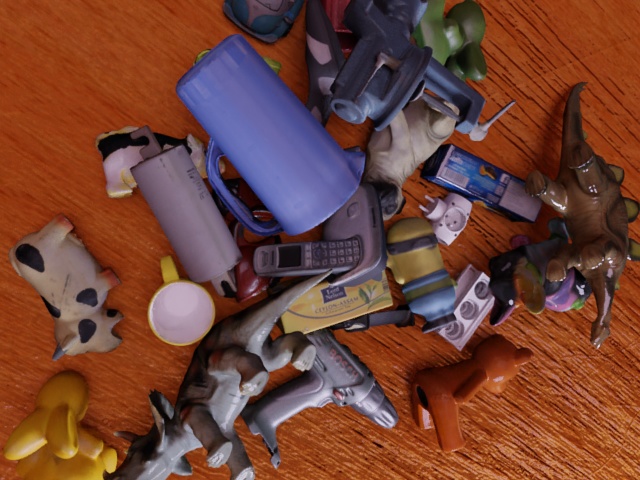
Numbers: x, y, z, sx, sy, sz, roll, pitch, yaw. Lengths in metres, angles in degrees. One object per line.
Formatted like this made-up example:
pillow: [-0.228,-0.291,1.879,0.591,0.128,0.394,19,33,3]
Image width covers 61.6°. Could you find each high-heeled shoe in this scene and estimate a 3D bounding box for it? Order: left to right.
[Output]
high-heeled shoe: [-0.030,-0.199,0.763,0.145,0.086,0.248,-10,114,14]

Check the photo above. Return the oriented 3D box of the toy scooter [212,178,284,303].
toy scooter: [-0.088,-0.001,0.797,0.135,0.075,0.183,-2,92,-17]

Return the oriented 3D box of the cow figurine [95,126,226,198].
cow figurine: [-0.222,-0.116,0.754,0.167,0.068,0.098,-12,93,-14]

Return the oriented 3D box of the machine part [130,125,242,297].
machine part: [-0.171,-0.034,0.697,0.079,0.079,0.243,-28,104,-11]

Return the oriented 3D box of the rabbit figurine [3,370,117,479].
rabbit figurine: [-0.356,0.265,0.724,0.122,0.162,0.173,-1,78,-3]

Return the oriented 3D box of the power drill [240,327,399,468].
power drill: [-0.008,0.258,0.839,0.207,0.086,0.232,-34,101,-6]

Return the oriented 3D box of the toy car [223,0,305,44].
toy car: [-0.059,-0.367,0.753,0.109,0.103,0.161,32,89,-17]

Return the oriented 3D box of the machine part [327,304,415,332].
machine part: [0.085,0.127,0.859,0.139,0.084,0.039,-3,73,-23]

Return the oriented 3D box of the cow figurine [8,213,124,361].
cow figurine: [-0.339,0.075,0.731,0.127,0.085,0.194,-37,106,-15]

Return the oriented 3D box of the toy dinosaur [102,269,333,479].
toy dinosaur: [-0.134,0.188,0.741,0.404,0.192,0.131,-58,141,-5]

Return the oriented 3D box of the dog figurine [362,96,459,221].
dog figurine: [0.140,-0.128,0.839,0.172,0.121,0.190,-2,108,-6]

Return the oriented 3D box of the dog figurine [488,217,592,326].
dog figurine: [0.346,0.075,0.851,0.191,0.108,0.219,54,46,-10]

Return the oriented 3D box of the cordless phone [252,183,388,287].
cordless phone: [-0.002,-0.003,0.760,0.184,0.088,0.146,-3,58,0]

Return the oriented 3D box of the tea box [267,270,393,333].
tea box: [0.012,0.085,0.818,0.170,0.098,0.068,-15,99,-11]

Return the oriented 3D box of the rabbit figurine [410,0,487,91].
rabbit figurine: [0.199,-0.308,0.822,0.170,0.121,0.159,-29,97,-26]

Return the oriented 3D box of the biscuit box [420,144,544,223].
biscuit box: [0.270,-0.091,0.887,0.202,0.063,0.059,23,90,-15]

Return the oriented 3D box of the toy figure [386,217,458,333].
toy figure: [0.163,0.051,0.842,0.089,0.082,0.180,-31,73,31]

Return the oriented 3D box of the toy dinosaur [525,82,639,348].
toy dinosaur: [0.417,-0.069,0.840,0.198,0.105,0.471,16,69,-38]

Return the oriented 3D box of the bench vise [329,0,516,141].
bench vise: [0.127,-0.219,0.700,0.240,0.129,0.223,31,65,-10]

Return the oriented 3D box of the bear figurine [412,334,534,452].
bear figurine: [0.253,0.240,0.891,0.196,0.120,0.131,-16,103,-18]
